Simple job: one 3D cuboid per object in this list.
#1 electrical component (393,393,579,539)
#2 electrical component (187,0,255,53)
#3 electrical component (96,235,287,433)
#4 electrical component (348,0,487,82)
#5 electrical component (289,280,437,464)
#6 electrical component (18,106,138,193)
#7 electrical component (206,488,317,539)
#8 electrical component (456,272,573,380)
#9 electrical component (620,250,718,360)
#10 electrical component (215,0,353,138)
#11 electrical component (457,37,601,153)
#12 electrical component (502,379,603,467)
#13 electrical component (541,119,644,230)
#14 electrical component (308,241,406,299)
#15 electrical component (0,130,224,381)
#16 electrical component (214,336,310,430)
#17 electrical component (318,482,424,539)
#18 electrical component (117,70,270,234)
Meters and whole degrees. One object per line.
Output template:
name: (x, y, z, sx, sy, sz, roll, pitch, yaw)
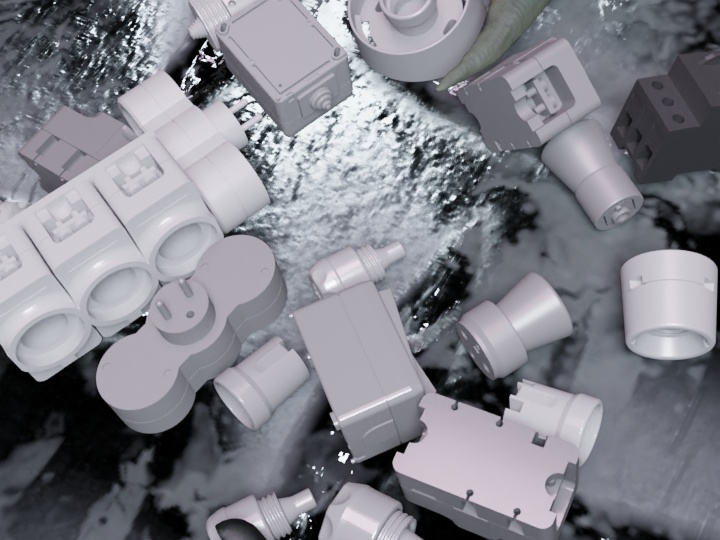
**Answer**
electrical component: (0.070, 0.113, 0.589, 0.089, 0.055, 0.050, 18, 64, 20)
electrical component: (-0.094, -0.198, 0.816, 0.081, 0.043, 0.043, -31, 59, -8)
electrical component: (-0.106, 0.031, 0.662, 0.052, 0.073, 0.138, 33, 70, 26)
electrical component: (0.042, -0.185, 0.786, 0.099, 0.064, 0.099, -5, 70, 15)
electrical component: (0.003, 0.053, 0.635, 0.061, 0.061, 0.096, -23, 58, -4)
electrical component: (-0.182, -0.071, 0.752, 0.089, 0.050, 0.055, 29, 68, 24)
electrical component: (-0.054, 0.142, 0.608, 0.061, 0.035, 0.035, -25, 58, -8)
electrical component: (0.091, 0.034, 0.640, 0.055, 0.045, 0.045, -32, 59, -9)
electrical component: (0.180, 0.022, 0.626, 0.055, 0.055, 0.047, 1, 63, 11)
electrical component: (-0.049, -0.142, 0.768, 0.062, 0.061, 0.096, -36, 69, -10)
electrical component: (0.111, -0.113, 0.696, 0.056, 0.089, 0.050, -33, 101, -10)
electrical component: (0.109, 0.085, 0.610, 0.046, 0.040, 0.040, 18, 64, 26)
electrical component: (0.151, -0.058, 0.688, 0.044, 0.044, 0.065, -25, 62, -5)
electrical component: (0.000, 0.000, 0.684, 0.061, 0.035, 0.035, -27, 58, -9)
electrical component: (-0.167, -0.005, 0.685, 0.150, 0.089, 0.061, -35, 59, -11)
electrical component: (-0.059, 0.068, 0.652, 0.046, 0.040, 0.040, -39, 60, -21)
electrical component: (0.012, 0.146, 0.588, 0.062, 0.043, 0.043, 23, 66, 20)
electrical component: (-0.103, -0.092, 0.749, 0.074, 0.052, 0.138, -36, 60, -12)
